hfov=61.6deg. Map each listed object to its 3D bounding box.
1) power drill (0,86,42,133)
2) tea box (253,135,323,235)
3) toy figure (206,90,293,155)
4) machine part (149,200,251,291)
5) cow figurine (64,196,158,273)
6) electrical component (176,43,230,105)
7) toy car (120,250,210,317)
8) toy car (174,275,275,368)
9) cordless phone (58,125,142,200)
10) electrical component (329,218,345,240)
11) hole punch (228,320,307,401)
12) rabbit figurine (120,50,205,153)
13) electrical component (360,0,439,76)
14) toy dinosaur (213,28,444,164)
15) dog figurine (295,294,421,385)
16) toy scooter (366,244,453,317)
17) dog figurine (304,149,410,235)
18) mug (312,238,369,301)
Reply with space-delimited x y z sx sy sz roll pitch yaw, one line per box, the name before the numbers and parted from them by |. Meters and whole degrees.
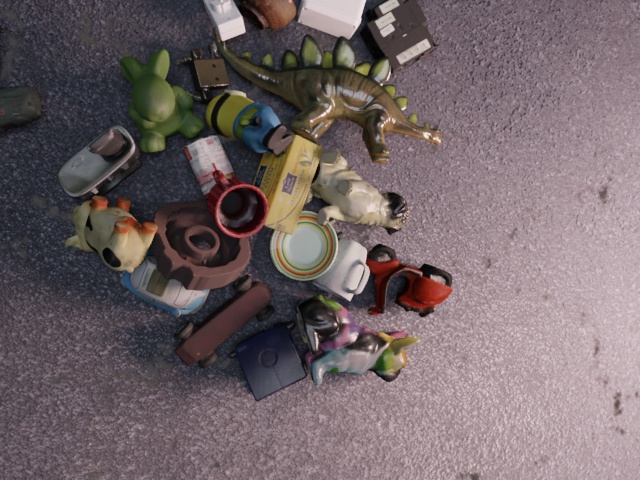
power drill | -0.609 -0.271 0.906 0.232 0.086 0.207 -10 90 -10
tea box | -0.070 -0.103 0.980 0.068 0.098 0.169 19 88 -36
toy figure | -0.130 -0.206 0.945 0.089 0.082 0.180 -33 53 -24
machine part | -0.212 0.008 0.942 0.179 0.179 0.056 28 132 -9
cow figurine | -0.363 -0.009 0.917 0.085 0.195 0.127 3 114 -49
electrical component | -0.214 -0.303 0.987 0.078 0.045 0.102 -24 99 -36
toy car | -0.275 0.070 0.960 0.161 0.103 0.109 24 87 -11
toy car | -0.179 0.152 1.002 0.202 0.053 0.089 -40 108 -9
cordless phone | -0.377 -0.129 0.895 0.146 0.184 0.088 -40 102 -6
electrical component | -0.002 -0.003 1.040 0.094 0.021 0.063 -31 96 -7
hole punch | -0.092 0.227 1.003 0.142 0.092 0.115 -26 92 -4
rabbit figurine | -0.271 -0.240 0.914 0.121 0.170 0.159 -15 95 -9
electrical component | 0.147 -0.397 1.032 0.115 0.058 0.134 -30 96 -9
toy dinosaur | 0.012 -0.269 0.997 0.472 0.105 0.198 16 82 -4
dog figurine | 0.074 0.184 1.020 0.219 0.108 0.191 -10 91 -13
toy scooter | 0.161 0.097 1.044 0.184 0.075 0.135 22 88 -6
dog figurine | 0.069 -0.093 1.027 0.190 0.121 0.172 8 51 -42
mug | 0.049 0.053 1.010 0.080 0.110 0.107 31 79 -35
